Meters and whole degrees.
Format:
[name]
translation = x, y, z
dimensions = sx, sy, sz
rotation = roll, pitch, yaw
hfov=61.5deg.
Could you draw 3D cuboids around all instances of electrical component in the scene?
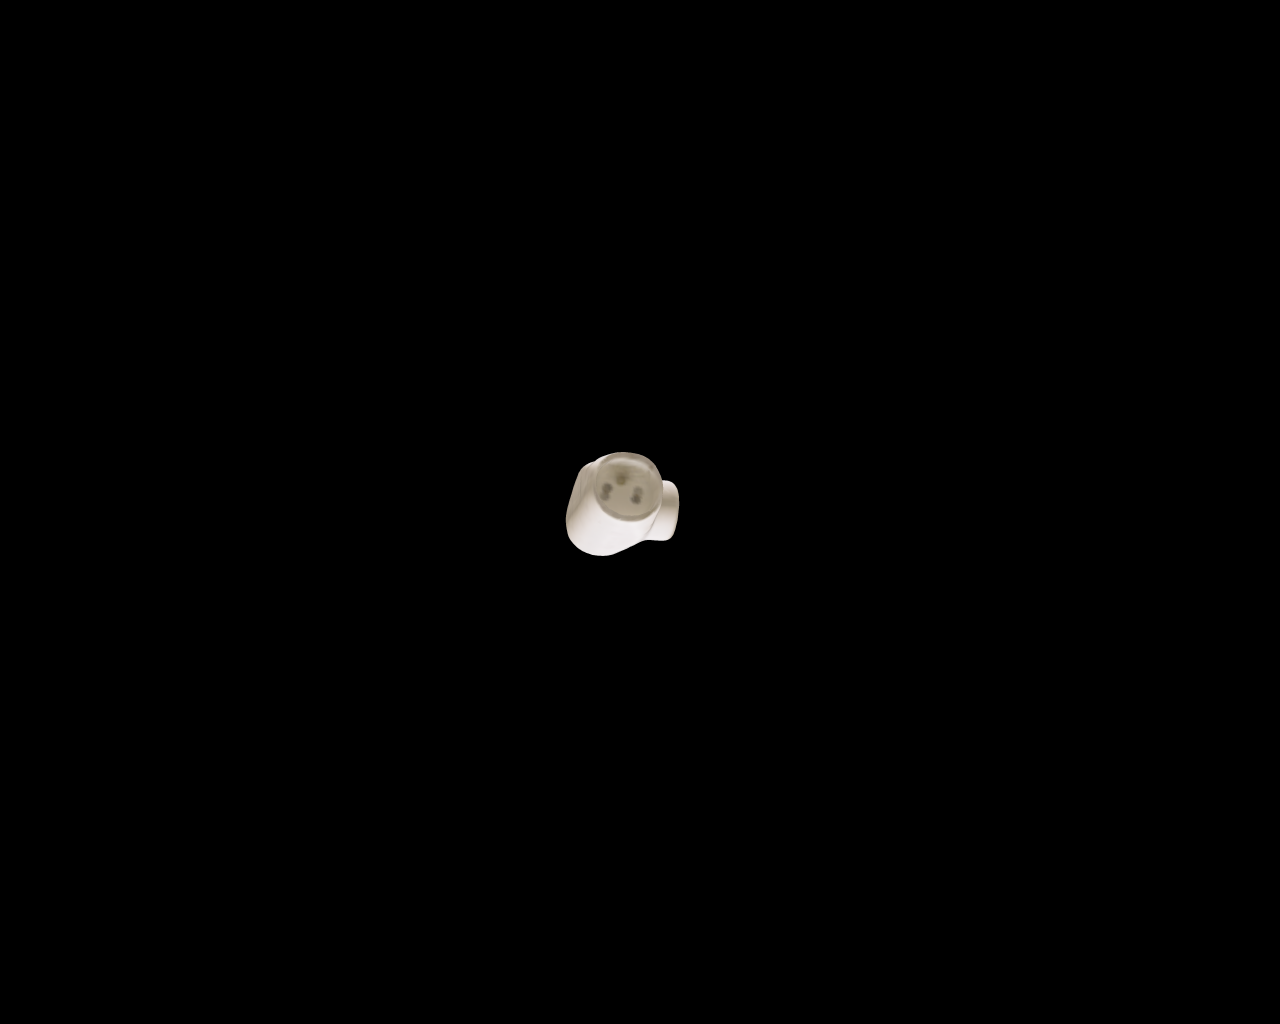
[electrical component]
translation = 0.001, -0.003, 0.650
dimensions = 0.079, 0.044, 0.077
rotation = 5, -19, -15
